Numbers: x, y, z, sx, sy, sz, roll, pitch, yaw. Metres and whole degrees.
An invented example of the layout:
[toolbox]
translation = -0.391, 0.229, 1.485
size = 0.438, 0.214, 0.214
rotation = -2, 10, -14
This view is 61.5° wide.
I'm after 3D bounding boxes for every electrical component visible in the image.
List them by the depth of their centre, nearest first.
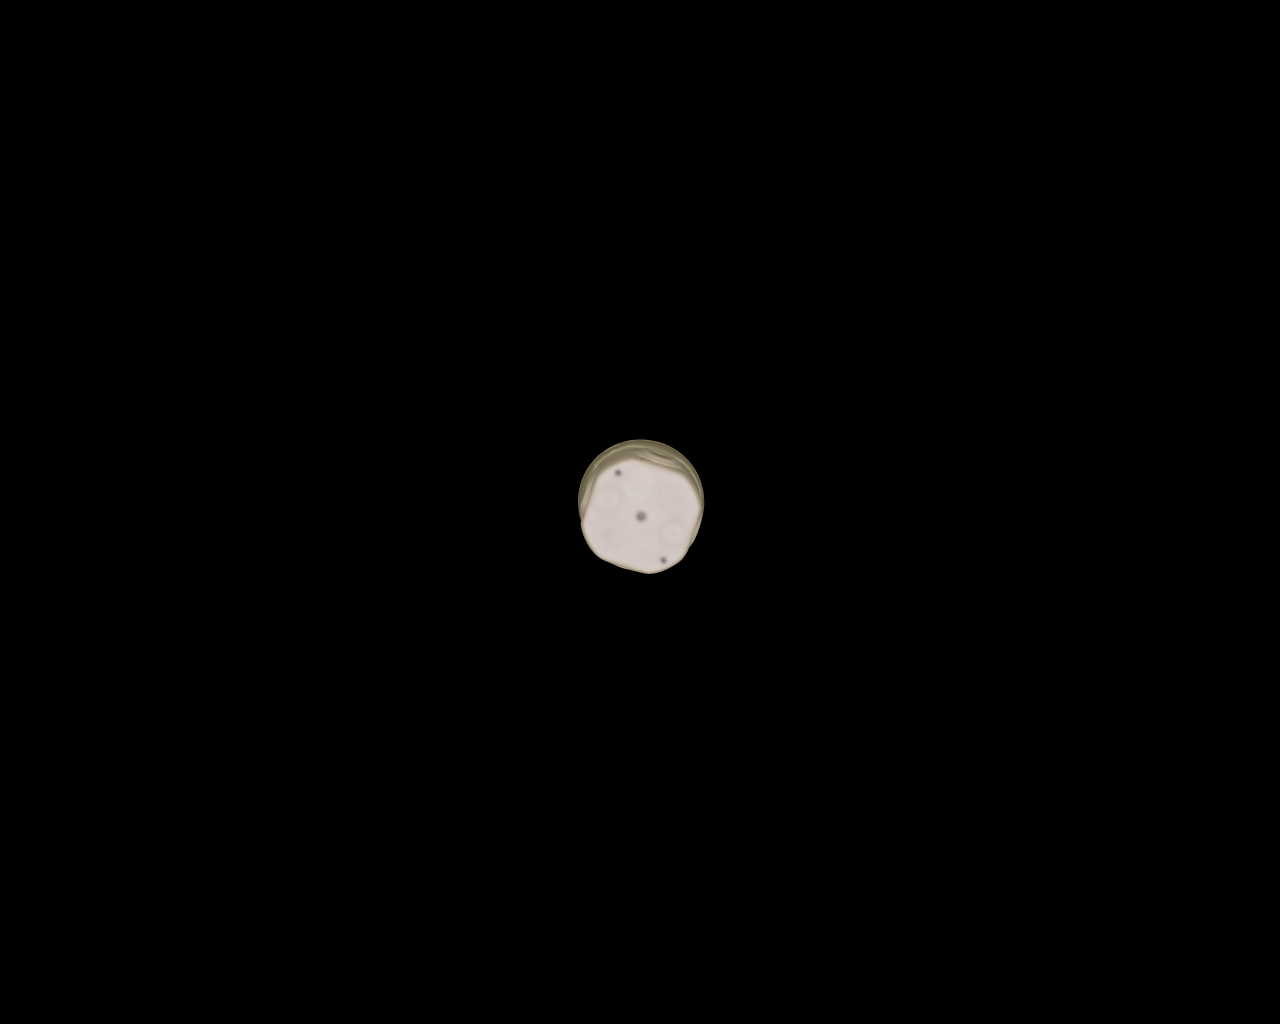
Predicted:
[electrical component]
translation = 0.001, -0.003, 0.650
size = 0.080, 0.080, 0.051
rotation = 0, 12, 0
